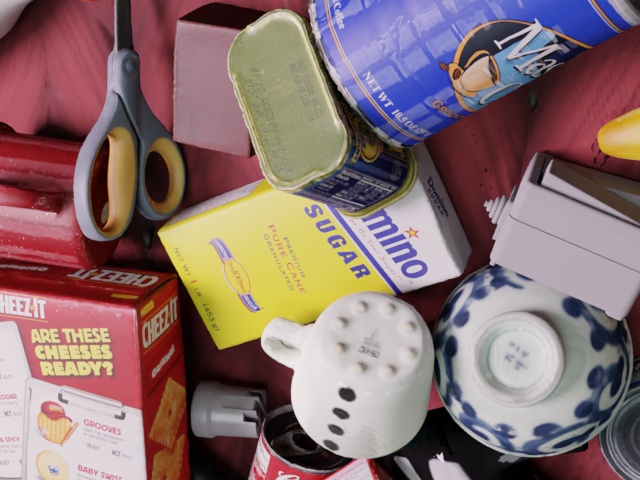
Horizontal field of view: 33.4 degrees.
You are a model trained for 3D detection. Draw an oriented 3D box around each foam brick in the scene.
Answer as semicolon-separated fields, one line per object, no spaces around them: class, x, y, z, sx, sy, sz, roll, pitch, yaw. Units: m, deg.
foam brick;-0.054;-0.096;0.636;0.053;0.051;0.078;14;118;14

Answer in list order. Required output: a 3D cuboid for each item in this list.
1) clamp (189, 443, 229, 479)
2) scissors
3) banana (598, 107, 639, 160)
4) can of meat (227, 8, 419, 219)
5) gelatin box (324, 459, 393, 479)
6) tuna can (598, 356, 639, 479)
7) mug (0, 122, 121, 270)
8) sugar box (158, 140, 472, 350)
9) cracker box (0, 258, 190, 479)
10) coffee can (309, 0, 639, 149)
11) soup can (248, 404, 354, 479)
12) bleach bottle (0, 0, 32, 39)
clamp;-0.163;0.130;0.790;0.165;0.036;0.210;-16;106;25
scissors;-0.110;-0.097;0.666;0.016;0.096;0.202;8;87;34
banana;0.250;-0.040;0.563;0.198;0.037;0.070;23;118;8
can of meat;0.000;-0.068;0.581;0.058;0.083;0.102;-28;71;23
gelatin box;0.017;0.190;0.699;0.089;0.030;0.073;-34;125;8
tuna can;0.214;0.114;0.651;0.086;0.033;0.086;8;117;16
mug;-0.178;-0.026;0.680;0.081;0.117;0.093;8;88;10
sugar box;-0.005;0.001;0.668;0.176;0.048;0.093;-19;106;27
cracker box;-0.176;0.122;0.729;0.164;0.072;0.214;6;111;17
coffee can;0.080;-0.123;0.546;0.140;0.102;0.103;-27;103;28
soup can;-0.017;0.174;0.742;0.068;0.068;0.102;20;119;9
bleach bottle;-0.243;-0.146;0.673;0.251;0.068;0.102;-18;108;23
